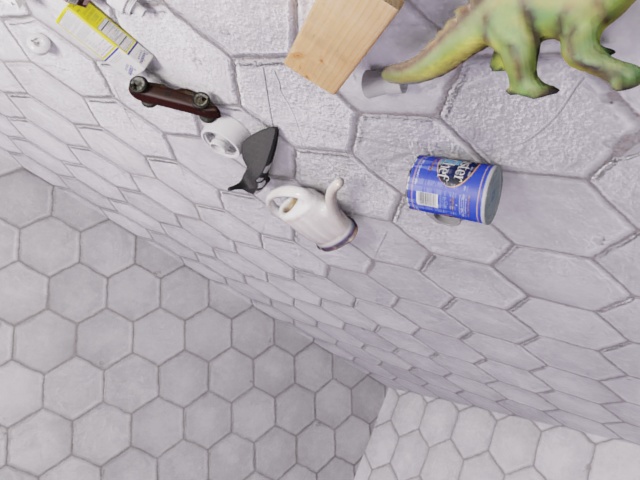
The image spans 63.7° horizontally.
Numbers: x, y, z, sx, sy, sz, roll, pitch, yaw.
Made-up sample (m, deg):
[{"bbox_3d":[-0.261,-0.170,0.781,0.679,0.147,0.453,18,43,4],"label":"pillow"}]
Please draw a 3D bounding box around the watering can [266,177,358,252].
[{"bbox_3d":[0.004,-0.062,1.241,0.222,0.105,0.346,37,158,-28],"label":"watering can"}]

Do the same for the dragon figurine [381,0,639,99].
[{"bbox_3d":[0.211,-0.273,0.538,0.411,0.124,0.238,7,137,35],"label":"dragon figurine"}]
